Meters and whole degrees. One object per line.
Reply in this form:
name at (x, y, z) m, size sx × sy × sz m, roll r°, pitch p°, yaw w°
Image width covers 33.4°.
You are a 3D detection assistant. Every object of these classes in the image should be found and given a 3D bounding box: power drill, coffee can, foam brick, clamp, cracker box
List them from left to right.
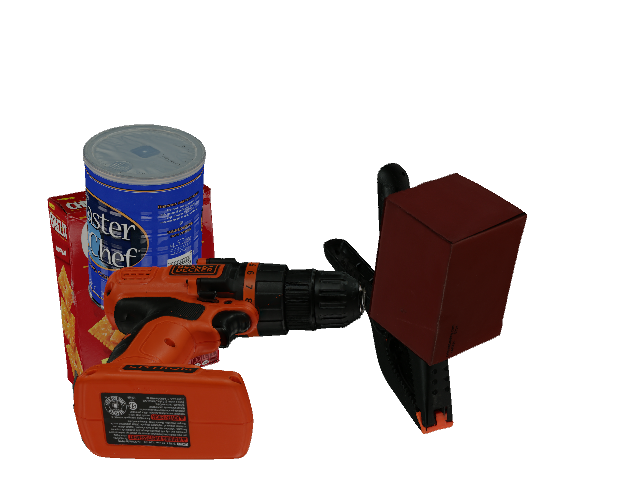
cracker box at (-0.197, 0.049, 1.158) m, size 0.163 × 0.214 × 0.072 m, roll -13°, pitch 24°, yaw -29°
coffee can at (-0.153, -0.017, 0.932) m, size 0.103 × 0.140 × 0.103 m, roll 4°, pitch 31°, yaw -2°
power drill at (-0.066, 0.068, 0.685) m, size 0.184 × 0.057 × 0.187 m, roll -2°, pitch 21°, yaw 7°
clamp at (0.064, 0.051, 0.873) m, size 0.036 × 0.210 × 0.165 m, roll -11°, pitch -26°, yaw -21°
foam brick at (0.063, 0.014, 0.544) m, size 0.052 × 0.078 × 0.051 m, roll -19°, pitch 41°, yaw -33°
